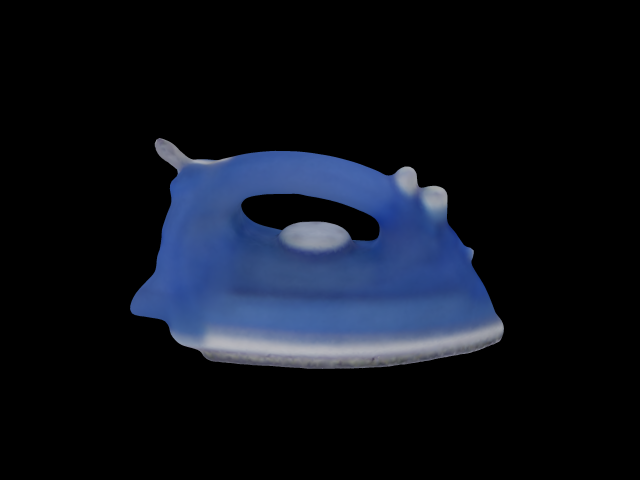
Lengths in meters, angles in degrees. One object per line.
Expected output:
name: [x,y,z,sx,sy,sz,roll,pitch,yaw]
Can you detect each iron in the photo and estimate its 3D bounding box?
iron: [0.004,0.001,0.400,0.258,0.141,0.118,2,24,5]
